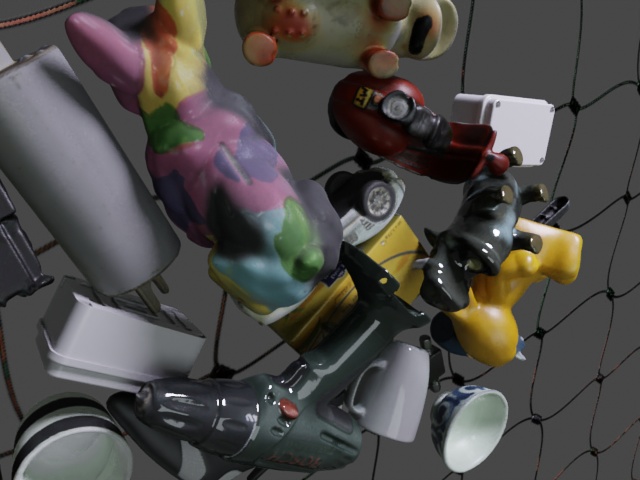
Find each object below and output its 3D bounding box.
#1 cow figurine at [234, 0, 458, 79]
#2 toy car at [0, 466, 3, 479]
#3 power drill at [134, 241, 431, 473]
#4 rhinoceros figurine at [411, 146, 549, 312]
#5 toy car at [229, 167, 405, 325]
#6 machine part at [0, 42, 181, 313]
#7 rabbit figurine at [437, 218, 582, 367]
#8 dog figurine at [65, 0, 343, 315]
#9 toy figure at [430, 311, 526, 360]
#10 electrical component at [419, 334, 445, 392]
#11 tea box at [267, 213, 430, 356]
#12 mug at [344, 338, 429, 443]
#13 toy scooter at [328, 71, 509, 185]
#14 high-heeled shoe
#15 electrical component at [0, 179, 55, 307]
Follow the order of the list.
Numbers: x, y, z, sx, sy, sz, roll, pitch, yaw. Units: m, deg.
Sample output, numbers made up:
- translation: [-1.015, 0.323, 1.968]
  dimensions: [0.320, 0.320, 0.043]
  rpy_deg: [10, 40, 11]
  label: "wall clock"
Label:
- translation: [0.025, -0.184, 0.453]
  dimensions: [0.195, 0.127, 0.085]
  rpy_deg: [-1, 121, -17]
  label: "cow figurine"
- translation: [-0.294, 0.122, 0.381]
  dimensions: [0.089, 0.053, 0.201]
  rpy_deg: [-21, 113, -38]
  label: "toy car"
- translation: [-0.010, 0.105, 0.459]
  dimensions: [0.207, 0.086, 0.231]
  rpy_deg: [-54, 130, -8]
  label: "power drill"
- translation: [0.155, -0.012, 0.534]
  dimensions: [0.073, 0.112, 0.190]
  rpy_deg: [49, 52, -20]
  label: "rhinoceros figurine"
- translation: [-0.001, -0.002, 0.518]
  dimensions: [0.202, 0.074, 0.056]
  rpy_deg: [-41, 121, -15]
  label: "toy car"
- translation: [-0.174, -0.045, 0.388]
  dimensions: [0.079, 0.079, 0.243]
  rpy_deg: [-36, 121, -18]
  label: "machine part"
- translation: [0.200, 0.058, 0.619]
  dimensions: [0.162, 0.122, 0.173]
  rpy_deg: [13, 92, -11]
  label: "rabbit figurine"
- translation: [-0.079, -0.069, 0.386]
  dimensions: [0.108, 0.192, 0.219]
  rpy_deg: [-35, 138, -12]
  label: "dog figurine"
- translation: [0.212, 0.128, 0.712]
  dimensions: [0.154, 0.058, 0.064]
  rpy_deg: [20, 71, -33]
  label: "toy figure"
- translation: [0.131, 0.169, 0.697]
  dimensions: [0.063, 0.021, 0.093]
  rpy_deg: [-27, 120, -22]
  label: "electrical component"
- translation: [0.033, 0.056, 0.564]
  dimensions: [0.169, 0.068, 0.098]
  rpy_deg: [-50, 126, -10]
  label: "tea box"
- translation: [0.078, 0.168, 0.633]
  dimensions: [0.109, 0.081, 0.107]
  rpy_deg: [26, 80, -30]
  label: "mug"
- translation: [0.101, -0.099, 0.513]
  dimensions: [0.183, 0.135, 0.075]
  rpy_deg: [23, 95, -35]
  label: "toy scooter"
- translation: [-0.070, 0.161, 0.520]
  dimensions: [0.145, 0.086, 0.248]
  rpy_deg: [-46, 135, -5]
  label: "high-heeled shoe"
- translation: [-0.255, -0.002, 0.336]
  dimensions: [0.115, 0.058, 0.134]
  rpy_deg: [-35, 105, -36]
  label: "electrical component"
